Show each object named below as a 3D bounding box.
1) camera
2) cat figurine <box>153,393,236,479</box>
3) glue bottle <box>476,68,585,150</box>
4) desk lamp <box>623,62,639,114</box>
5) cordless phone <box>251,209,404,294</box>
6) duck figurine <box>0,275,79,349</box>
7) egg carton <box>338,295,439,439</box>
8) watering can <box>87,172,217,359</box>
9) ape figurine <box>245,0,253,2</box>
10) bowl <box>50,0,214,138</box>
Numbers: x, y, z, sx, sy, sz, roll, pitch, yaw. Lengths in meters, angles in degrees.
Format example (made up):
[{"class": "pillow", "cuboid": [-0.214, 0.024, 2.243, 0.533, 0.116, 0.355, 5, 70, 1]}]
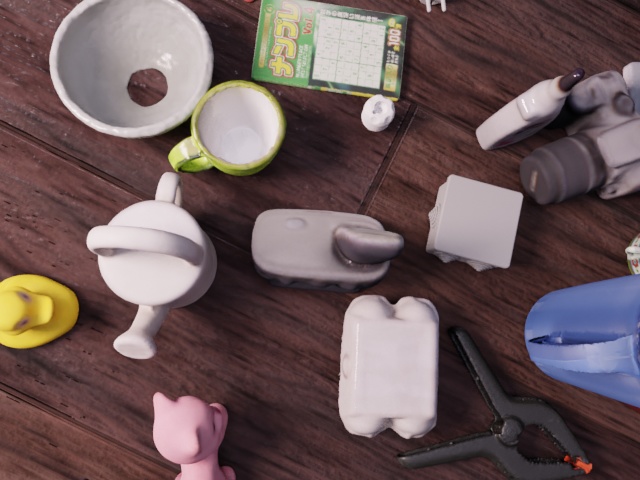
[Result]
[{"class": "camera", "cuboid": [0.301, -0.108, 0.656, 0.137, 0.100, 0.143, -21, 85, -8]}, {"class": "cat figurine", "cuboid": [-0.125, 0.207, 0.564, 0.067, 0.117, 0.128, -10, 83, -7]}, {"class": "glue bottle", "cuboid": [0.233, -0.144, 0.618, 0.078, 0.173, 0.037, -23, 85, -8]}, {"class": "desk lamp", "cuboid": [0.435, -0.134, 0.616, 0.118, 0.213, 0.203, -1, 82, -5]}, {"class": "cordless phone", "cuboid": [0.005, 0.002, 0.570, 0.147, 0.185, 0.094, 1, 82, -5]}, {"class": "duck figurine", "cuboid": [-0.309, 0.072, 0.579, 0.104, 0.086, 0.077, -1, 82, -6]}, {"class": "egg carton", "cuboid": [0.074, 0.135, 0.617, 0.107, 0.069, 0.150, 3, 82, -5]}, {"class": "watering can", "cuboid": [-0.156, 0.021, 0.546, 0.101, 0.194, 0.173, -13, 84, -7]}, {"class": "ape figurine", "cuboid": [-0.076, -0.332, 0.653, 0.078, 0.092, 0.076, -11, 84, -7]}, {"class": "bowl", "cuboid": [-0.198, -0.183, 0.630, 0.167, 0.074, 0.167, 1, 82, -5]}]
